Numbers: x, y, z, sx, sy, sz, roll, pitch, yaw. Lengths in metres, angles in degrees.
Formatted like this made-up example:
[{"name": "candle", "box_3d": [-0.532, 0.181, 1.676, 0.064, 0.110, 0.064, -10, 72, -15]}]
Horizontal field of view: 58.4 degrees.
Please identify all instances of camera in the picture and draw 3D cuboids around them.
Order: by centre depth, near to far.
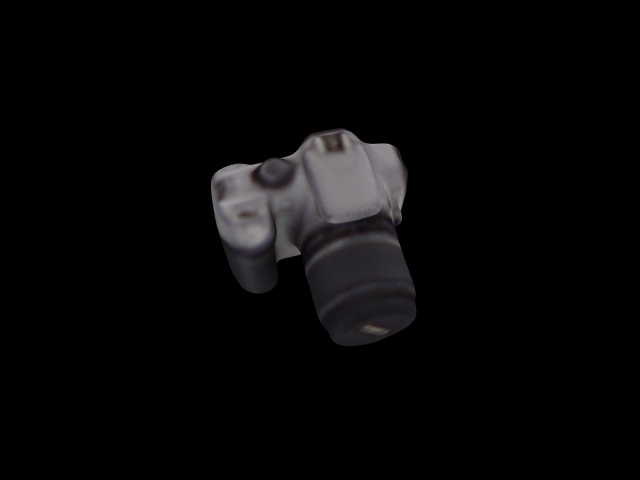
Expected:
[{"name": "camera", "box_3d": [0.004, 0.001, 0.400, 0.143, 0.101, 0.136, -13, 62, -7]}]
